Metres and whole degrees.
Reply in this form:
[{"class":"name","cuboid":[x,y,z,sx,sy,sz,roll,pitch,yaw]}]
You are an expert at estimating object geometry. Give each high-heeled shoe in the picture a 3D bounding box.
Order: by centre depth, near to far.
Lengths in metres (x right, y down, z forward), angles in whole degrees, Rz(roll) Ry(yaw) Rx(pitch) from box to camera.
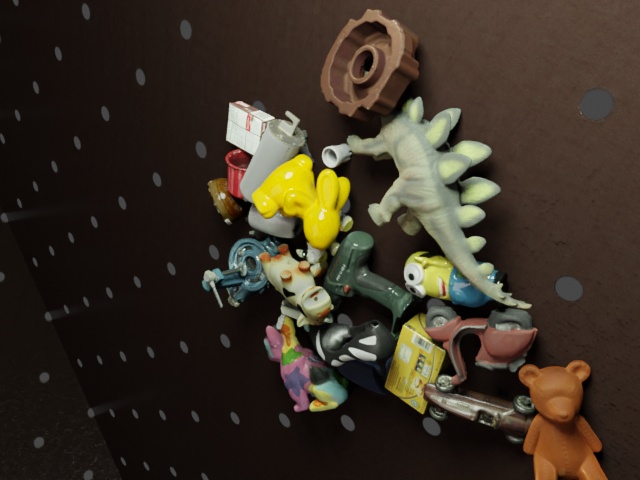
[{"class":"high-heeled shoe","cuboid":[0.045,0.180,1.052,0.249,0.086,0.145,20,139,40]}]

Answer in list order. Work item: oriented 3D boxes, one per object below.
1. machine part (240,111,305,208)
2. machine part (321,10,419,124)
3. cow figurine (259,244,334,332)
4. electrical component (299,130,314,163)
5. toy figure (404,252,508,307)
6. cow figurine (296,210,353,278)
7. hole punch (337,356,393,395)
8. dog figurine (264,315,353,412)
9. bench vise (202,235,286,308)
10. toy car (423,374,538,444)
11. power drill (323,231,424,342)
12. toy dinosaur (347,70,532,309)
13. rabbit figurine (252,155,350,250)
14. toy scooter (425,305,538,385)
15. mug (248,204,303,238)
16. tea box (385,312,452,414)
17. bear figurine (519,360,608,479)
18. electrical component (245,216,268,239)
[{"class":"machine part","cuboid":[-0.096,-0.150,1.061,0.079,0.079,0.243,49,132,15]},{"class":"machine part","cuboid":[0.080,-0.279,0.874,0.179,0.056,0.179,-13,72,44]},{"class":"cow figurine","cuboid":[-0.045,0.102,1.104,0.195,0.085,0.127,35,148,49]},{"class":"electrical component","cuboid":[-0.073,-0.180,1.115,0.119,0.048,0.074,-2,107,42]},{"class":"toy figure","cuboid":[0.229,0.068,0.919,0.180,0.089,0.082,6,97,32]},{"class":"cow figurine","cuboid":[-0.004,-0.002,1.114,0.098,0.068,0.167,44,130,27]},{"class":"hole punch","cuboid":[0.095,0.269,1.132,0.142,0.092,0.115,12,120,37]},{"class":"dog figurine","cuboid":[-0.038,0.277,1.236,0.192,0.108,0.219,-21,96,43]},{"class":"bench vise","cuboid":[-0.185,0.079,1.214,0.223,0.240,0.129,-39,77,29]},{"class":"toy car","cuboid":[0.284,0.302,0.954,0.202,0.053,0.089,12,125,15]},{"class":"power drill","cuboid":[0.097,0.109,1.071,0.207,0.086,0.231,40,135,32]},{"class":"toy dinosaur","cuboid":[0.172,-0.088,0.851,0.198,0.105,0.471,-38,68,43]},{"class":"rabbit figurine","cuboid":[-0.015,-0.065,1.016,0.162,0.121,0.173,-40,68,15]},{"class":"toy scooter","cuboid":[0.268,0.181,0.903,0.184,0.075,0.135,-1,92,25]},{"class":"mug","cuboid":[-0.088,-0.057,1.169,0.107,0.081,0.109,25,117,20]},{"class":"tea box","cuboid":[0.196,0.236,1.032,0.098,0.068,0.169,32,129,29]},{"class":"bear figurine","cuboid":[0.385,0.298,0.847,0.120,0.132,0.195,-6,111,13]},{"class":"electrical component","cuboid":[-0.138,-0.035,1.259,0.094,0.021,0.063,-4,105,45]}]
